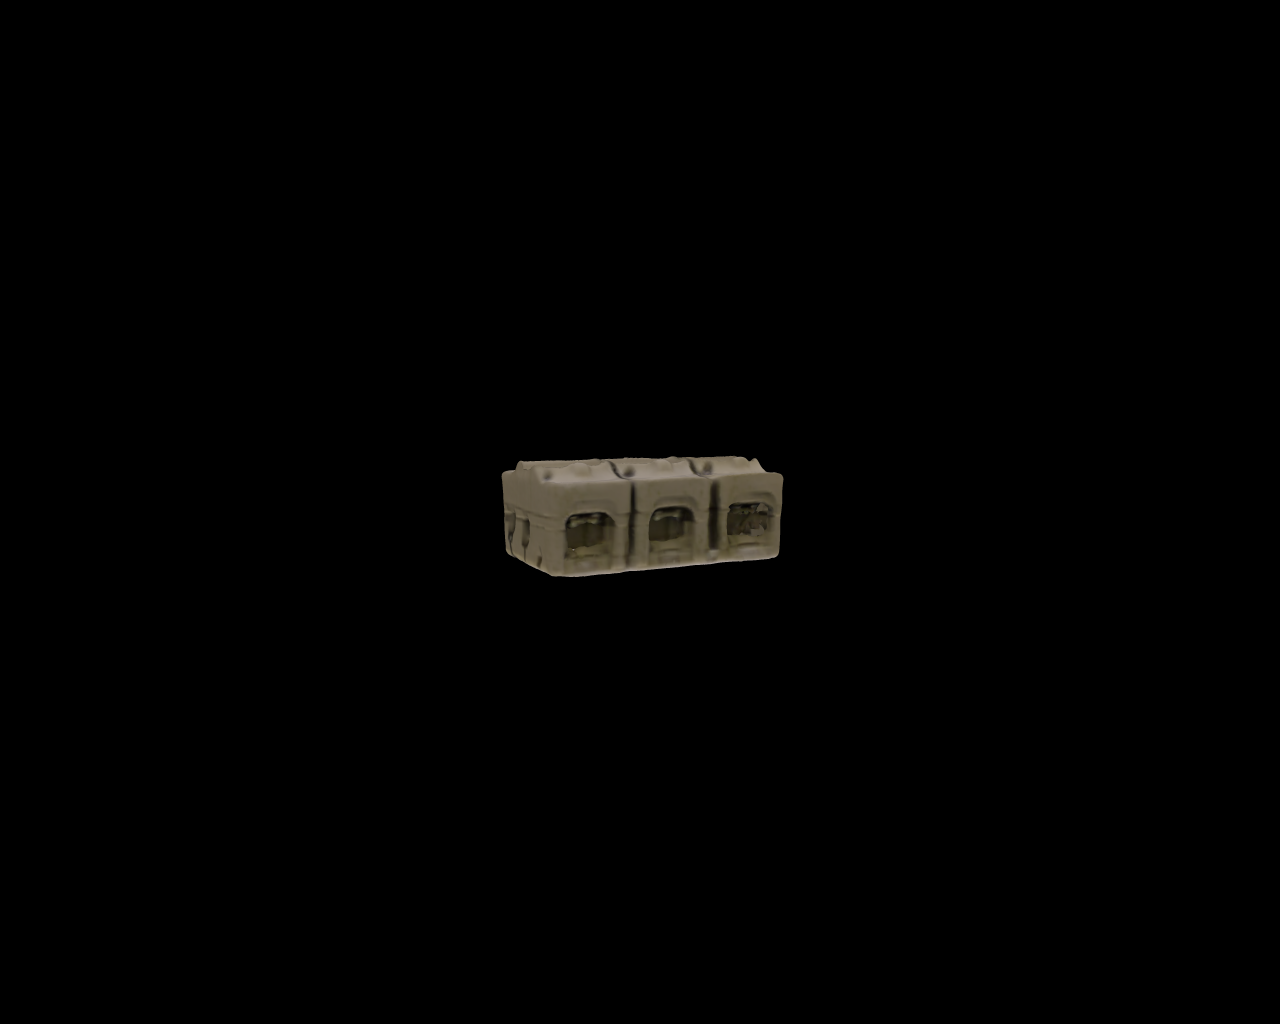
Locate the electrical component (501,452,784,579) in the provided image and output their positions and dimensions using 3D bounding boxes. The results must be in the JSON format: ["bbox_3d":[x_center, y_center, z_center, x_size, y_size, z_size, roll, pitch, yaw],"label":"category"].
[{"bbox_3d":[0.001,-0.003,0.650,0.150,0.061,0.089,-3,8,-26],"label":"electrical component"}]
